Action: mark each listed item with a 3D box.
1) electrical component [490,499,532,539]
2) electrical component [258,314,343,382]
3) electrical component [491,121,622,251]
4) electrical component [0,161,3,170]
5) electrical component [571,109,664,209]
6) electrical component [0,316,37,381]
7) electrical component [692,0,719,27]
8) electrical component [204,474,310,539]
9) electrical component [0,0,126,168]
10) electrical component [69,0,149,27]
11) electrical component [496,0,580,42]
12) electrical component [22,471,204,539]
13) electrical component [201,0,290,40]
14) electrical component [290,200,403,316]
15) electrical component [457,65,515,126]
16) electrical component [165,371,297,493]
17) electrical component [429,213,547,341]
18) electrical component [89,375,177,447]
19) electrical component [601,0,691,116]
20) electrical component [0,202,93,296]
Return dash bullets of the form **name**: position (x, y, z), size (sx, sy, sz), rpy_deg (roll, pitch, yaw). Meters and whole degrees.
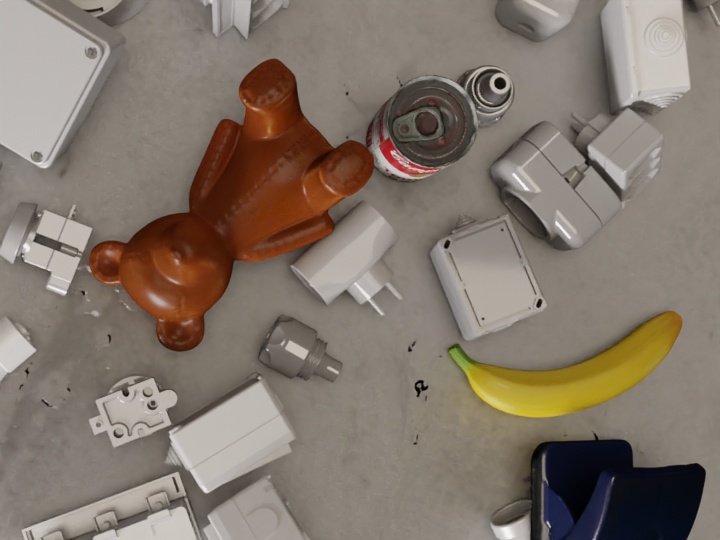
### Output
- **electrical component**: position (0.132, 0.213, 0.859), size (0.040, 0.040, 0.046), rpy_deg (-28, 98, -9)
- **electrical component**: position (-0.044, 0.065, 0.834), size (0.062, 0.043, 0.043), rpy_deg (29, 84, -8)
- **electrical component**: position (0.154, -0.063, 0.864), size (0.059, 0.054, 0.095), rpy_deg (-43, 95, -8)
- **electrical component**: position (-0.324, -0.067, 0.791), size (0.100, 0.048, 0.099), rpy_deg (31, 84, -7)
- **electrical component**: position (0.200, -0.100, 0.871), size (0.047, 0.065, 0.077), rpy_deg (-43, 66, -7)
- **electrical component**: position (-0.275, 0.066, 0.800), size (0.065, 0.044, 0.044), rpy_deg (-42, 95, -13)
- **electrical component**: position (0.290, -0.242, 0.896), size (0.077, 0.043, 0.079), rpy_deg (-28, 93, -9)
- **electrical component**: position (-0.070, 0.205, 0.804), size (0.061, 0.096, 0.061), rpy_deg (-32, 64, -9)
- **electrical component**: position (-0.246, -0.150, 0.785), size (0.109, 0.056, 0.108), rpy_deg (32, 109, -7)
- **electrical component**: position (-0.208, -0.235, 0.820), size (0.099, 0.064, 0.099), rpy_deg (0, 98, 1)
- **electrical component**: position (0.155, -0.240, 0.867), size (0.054, 0.059, 0.095), rpy_deg (25, 85, -7)
- **electrical component**: position (-0.180, 0.210, 0.798), size (0.121, 0.063, 0.078), rpy_deg (-19, 91, -9)
- **electrical component**: position (-0.085, -0.225, 0.797), size (0.079, 0.121, 0.063), rpy_deg (-39, 92, -8)
- **electrical component**: position (0.000, 0.000, 0.842), size (0.077, 0.044, 0.079), rpy_deg (-43, 95, -8)
- **electrical component**: position (0.103, -0.142, 0.854), size (0.048, 0.062, 0.048), rpy_deg (0, 88, -9)
- **electrical component**: position (-0.100, 0.128, 0.814), size (0.096, 0.062, 0.061), rpy_deg (-31, 93, -9)
- **electrical component**: position (0.097, 0.001, 0.853), size (0.062, 0.061, 0.096), rpy_deg (-21, 84, -8)
- **electrical component**: position (-0.169, 0.104, 0.807), size (0.066, 0.055, 0.048), rpy_deg (-21, 92, -9)
- **electrical component**: position (0.228, -0.175, 0.857), size (0.048, 0.100, 0.099), rpy_deg (-6, 89, 3)
- **electrical component**: position (-0.236, -0.021, 0.806), size (0.055, 0.048, 0.066), rpy_deg (22, 85, -15)
